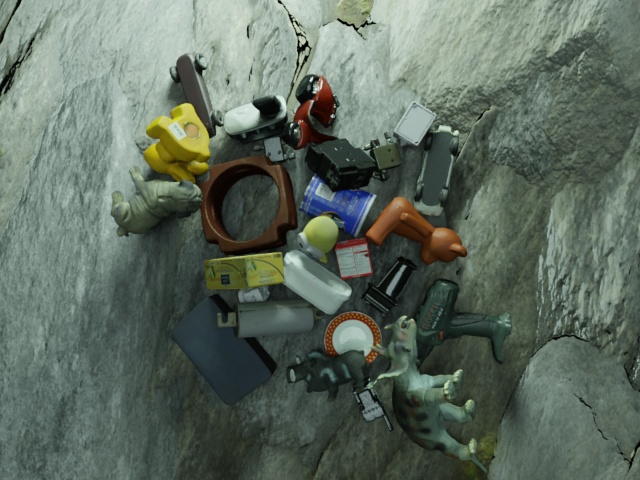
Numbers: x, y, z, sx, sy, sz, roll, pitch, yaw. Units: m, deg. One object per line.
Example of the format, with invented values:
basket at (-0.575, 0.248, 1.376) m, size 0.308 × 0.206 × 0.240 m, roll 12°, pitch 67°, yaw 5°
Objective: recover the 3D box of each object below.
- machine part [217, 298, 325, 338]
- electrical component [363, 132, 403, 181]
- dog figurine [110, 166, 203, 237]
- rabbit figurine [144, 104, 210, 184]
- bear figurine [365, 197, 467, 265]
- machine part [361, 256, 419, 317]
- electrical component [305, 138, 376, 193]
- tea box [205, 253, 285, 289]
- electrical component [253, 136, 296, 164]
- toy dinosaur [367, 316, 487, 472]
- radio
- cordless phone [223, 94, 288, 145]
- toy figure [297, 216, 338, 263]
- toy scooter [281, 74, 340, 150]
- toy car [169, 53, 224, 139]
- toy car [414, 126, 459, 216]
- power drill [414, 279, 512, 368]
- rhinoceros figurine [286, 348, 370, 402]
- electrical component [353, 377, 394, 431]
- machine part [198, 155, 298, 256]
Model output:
machine part at (-0.103, 0.171, 1.177) m, size 0.243 × 0.079 × 0.079 m, roll -3°, pitch 90°, yaw -20°
electrical component at (0.138, -0.184, 1.207) m, size 0.078 × 0.045 × 0.102 m, roll -23°, pitch 90°, yaw -19°
dog figurine at (-0.353, -0.063, 1.161) m, size 0.191 × 0.121 × 0.172 m, roll 23°, pitch 94°, yaw 39°
rabbit figurine at (-0.321, -0.200, 1.205) m, size 0.173 × 0.122 × 0.162 m, roll -23°, pitch 118°, yaw 39°
bear figurine at (0.210, 0.001, 1.166) m, size 0.196 × 0.120 × 0.132 m, roll 40°, pitch 96°, yaw -2°
machine part at (0.160, 0.099, 1.207) m, size 0.084 × 0.039 × 0.139 m, roll 40°, pitch 94°, yaw 9°
electrical component at (0.051, -0.164, 1.158) m, size 0.115 × 0.134 × 0.058 m, roll 48°, pitch 134°, yaw 27°
tea box at (-0.165, 0.068, 1.158) m, size 0.098 × 0.170 × 0.068 m, roll -5°, pitch 88°, yaw -40°
electrical component at (-0.105, -0.204, 1.234) m, size 0.094 × 0.021 × 0.063 m, roll -9°, pitch 90°, yaw 4°
toy dinosaur at (0.224, 0.366, 1.149) m, size 0.192 × 0.131 × 0.404 m, roll -8°, pitch 114°, yaw 30°
radio at (-0.219, 0.248, 1.218) m, size 0.131 × 0.073 × 0.229 m, roll -40°, pitch 86°, yaw 4°
cordless phone at (-0.146, -0.269, 1.157) m, size 0.147 × 0.184 × 0.088 m, roll -15°, pitch 93°, yaw 4°
toy figure at (-0.005, -0.006, 1.148) m, size 0.082 × 0.180 × 0.089 m, roll 21°, pitch 89°, yaw 2°
toy scooter at (-0.003, -0.268, 1.195) m, size 0.135 × 0.075 × 0.184 m, roll 26°, pitch 74°, yaw -28°
toy car at (-0.279, -0.327, 1.231) m, size 0.089 × 0.053 × 0.202 m, roll -19°, pitch 89°, yaw 20°
toy car at (0.258, -0.154, 1.191) m, size 0.074 × 0.056 × 0.201 m, roll 12°, pitch 89°, yaw 10°
power drill at (0.302, 0.210, 1.180) m, size 0.207 × 0.086 × 0.231 m, roll 14°, pitch 99°, yaw 11°
rhinoceros figurine at (0.016, 0.290, 1.183) m, size 0.190 × 0.073 × 0.112 m, roll -17°, pitch 107°, yaw 22°
electrical component at (0.117, 0.371, 1.192) m, size 0.048 × 0.075 × 0.119 m, roll -25°, pitch 91°, yaw 4°
machine part at (-0.158, -0.074, 1.189) m, size 0.201 × 0.087 × 0.201 m, roll -12°, pitch 78°, yaw 12°
